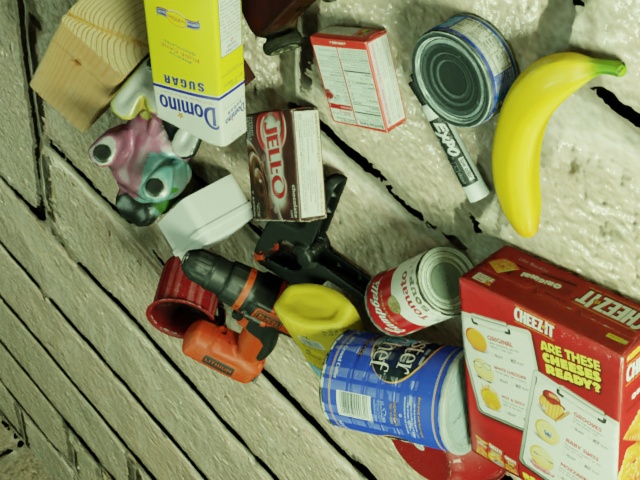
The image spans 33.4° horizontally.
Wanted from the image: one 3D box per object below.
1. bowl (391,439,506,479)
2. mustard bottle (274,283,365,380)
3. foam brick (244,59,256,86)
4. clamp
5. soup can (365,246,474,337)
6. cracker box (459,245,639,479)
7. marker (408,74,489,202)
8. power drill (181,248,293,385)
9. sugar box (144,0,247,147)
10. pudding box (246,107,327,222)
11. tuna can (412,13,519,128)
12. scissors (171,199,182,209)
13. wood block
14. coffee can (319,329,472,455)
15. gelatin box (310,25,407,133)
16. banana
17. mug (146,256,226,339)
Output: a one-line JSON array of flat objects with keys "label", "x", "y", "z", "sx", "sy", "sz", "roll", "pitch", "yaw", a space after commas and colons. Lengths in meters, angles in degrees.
[{"label": "bowl", "x": 0.123, "y": 0.206, "z": 1.139, "sx": 0.162, "sy": 0.055, "sz": 0.162, "roll": 36, "pitch": 145, "yaw": 31}, {"label": "mustard bottle", "x": 0.024, "y": 0.130, "z": 1.180, "sx": 0.096, "sy": 0.058, "sz": 0.191, "roll": 13, "pitch": 146, "yaw": 36}, {"label": "foam brick", "x": -0.115, "y": -0.183, "z": 1.112, "sx": 0.078, "sy": 0.052, "sz": 0.051, "roll": 57, "pitch": 151, "yaw": -3}, {"label": "clamp", "x": -0.008, "y": 0.001, "z": 1.149, "sx": 0.210, "sy": 0.036, "sz": 0.164, "roll": 6, "pitch": 123, "yaw": 50}, {"label": "soup can", "x": 0.096, "y": 0.049, "z": 1.012, "sx": 0.068, "sy": 0.068, "sz": 0.102, "roll": 57, "pitch": 150, "yaw": -1}, {"label": "cracker box", "x": 0.208, "y": 0.129, "z": 0.920, "sx": 0.164, "sy": 0.072, "sz": 0.214, "roll": 27, "pitch": 139, "yaw": 40}, {"label": "marker", "x": 0.108, "y": -0.089, "z": 0.905, "sx": 0.020, "sy": 0.020, "sz": 0.121, "roll": -15, "pitch": 106, "yaw": 60}, {"label": "power drill", "x": -0.102, "y": 0.094, "z": 1.275, "sx": 0.184, "sy": 0.057, "sz": 0.188, "roll": 29, "pitch": 144, "yaw": -9}, {"label": "sugar box", "x": -0.120, "y": -0.181, "z": 1.026, "sx": 0.093, "sy": 0.048, "sz": 0.176, "roll": 27, "pitch": 137, "yaw": 26}, {"label": "pudding box", "x": -0.035, "y": -0.076, "z": 1.078, "sx": 0.090, "sy": 0.039, "sz": 0.113, "roll": 4, "pitch": 102, "yaw": 56}, {"label": "tuna can", "x": 0.113, "y": -0.132, "z": 0.840, "sx": 0.086, "sy": 0.033, "sz": 0.086, "roll": 37, "pitch": 145, "yaw": 31}, {"label": "scissors", "x": -0.221, "y": -0.132, "z": 1.358, "sx": 0.096, "sy": 0.016, "sz": 0.202, "roll": 22, "pitch": 136, "yaw": 45}, {"label": "wood block", "x": -0.257, "y": -0.211, "z": 1.227, "sx": 0.090, "sy": 0.090, "sz": 0.206, "roll": 42, "pitch": 155, "yaw": -11}, {"label": "coffee can", "x": 0.085, "y": 0.148, "z": 1.052, "sx": 0.141, "sy": 0.102, "sz": 0.103, "roll": 6, "pitch": 126, "yaw": 34}, {"label": "gelatin box", "x": 0.035, "y": -0.144, "z": 0.949, "sx": 0.073, "sy": 0.030, "sz": 0.089, "roll": 17, "pitch": 133, "yaw": 47}, {"label": "banana", "x": 0.164, "y": -0.078, "z": 0.814, "sx": 0.070, "sy": 0.037, "sz": 0.198, "roll": 46, "pitch": 149, "yaw": 21}, {"label": "mug", "x": -0.164, "y": 0.078, "z": 1.396, "sx": 0.093, "sy": 0.081, "sz": 0.117, "roll": -22, "pitch": 132, "yaw": 36}]
